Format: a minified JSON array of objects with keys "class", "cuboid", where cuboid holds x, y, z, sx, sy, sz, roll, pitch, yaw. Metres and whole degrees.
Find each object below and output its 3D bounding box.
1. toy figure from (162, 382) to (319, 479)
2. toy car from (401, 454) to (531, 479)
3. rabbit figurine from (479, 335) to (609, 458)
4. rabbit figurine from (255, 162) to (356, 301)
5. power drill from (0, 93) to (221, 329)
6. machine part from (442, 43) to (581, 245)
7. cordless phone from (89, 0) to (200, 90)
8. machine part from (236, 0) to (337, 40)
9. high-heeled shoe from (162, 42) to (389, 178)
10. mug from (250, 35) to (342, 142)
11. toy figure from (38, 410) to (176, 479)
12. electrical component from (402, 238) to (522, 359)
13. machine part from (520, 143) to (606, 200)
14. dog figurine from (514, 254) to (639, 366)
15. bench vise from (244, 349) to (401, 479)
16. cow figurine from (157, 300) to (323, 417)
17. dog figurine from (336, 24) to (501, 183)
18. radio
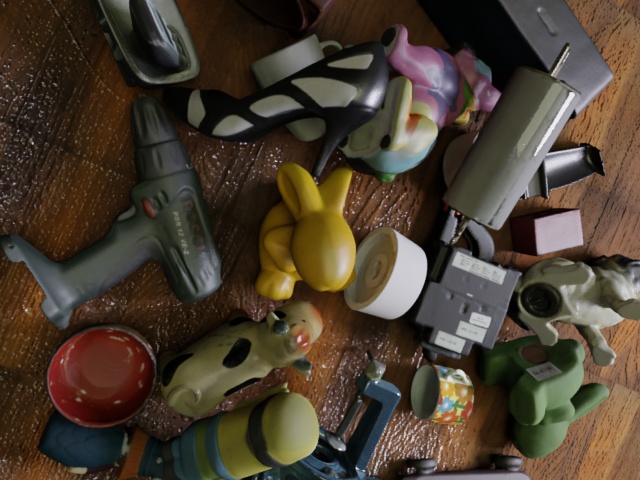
[{"class":"toy figure","cuboid":[-0.085,0.219,0.576,0.180,0.089,0.082,-19,93,10]},{"class":"toy car","cuboid":[0.201,0.344,0.738,0.202,0.053,0.089,4,72,-15]},{"class":"rabbit figurine","cuboid":[0.305,0.218,0.747,0.159,0.121,0.170,-20,118,-20]},{"class":"rabbit figurine","cuboid":[-0.001,-0.002,0.594,0.122,0.173,0.162,5,98,-12]},{"class":"power drill","cuboid":[-0.222,-0.017,0.579,0.207,0.086,0.231,-30,106,-24]},{"class":"machine part","cuboid":[0.210,-0.100,0.600,0.079,0.079,0.243,21,108,-16]},{"class":"cordless phone","cuboid":[-0.179,-0.225,0.518,0.089,0.184,0.146,-23,101,-8]},{"class":"machine part","cuboid":[-0.061,-0.304,0.533,0.201,0.201,0.087,39,87,-16]},{"class":"high-heeled shoe","cuboid":[-0.055,-0.163,0.556,0.249,0.086,0.145,26,102,18]},{"class":"mug","cuboid":[-0.013,-0.176,0.628,0.109,0.081,0.107,-30,112,-20]},{"class":"toy figure","cuboid":[-0.233,0.234,0.611,0.154,0.058,0.064,25,94,-21]},{"class":"electrical component","cuboid":[0.169,0.077,0.669,0.115,0.058,0.134,23,91,-9]},{"class":"machine part","cuboid":[0.328,-0.102,0.746,0.139,0.039,0.084,-11,93,-13]},{"class":"dog figurine","cuboid":[0.354,0.059,0.739,0.172,0.190,0.121,36,123,12]},{"class":"bench vise","cuboid":[0.036,0.261,0.655,0.223,0.129,0.240,25,95,-14]},{"class":"cow figurine","cuboid":[-0.086,0.128,0.605,0.195,0.127,0.085,-28,105,-9]},{"class":"dog figurine","cuboid":[0.130,-0.149,0.622,0.219,0.108,0.191,8,78,-36]},{"class":"radio","cuboid":[0.233,-0.249,0.656,0.073,0.131,0.229,-44,104,-8]}]
